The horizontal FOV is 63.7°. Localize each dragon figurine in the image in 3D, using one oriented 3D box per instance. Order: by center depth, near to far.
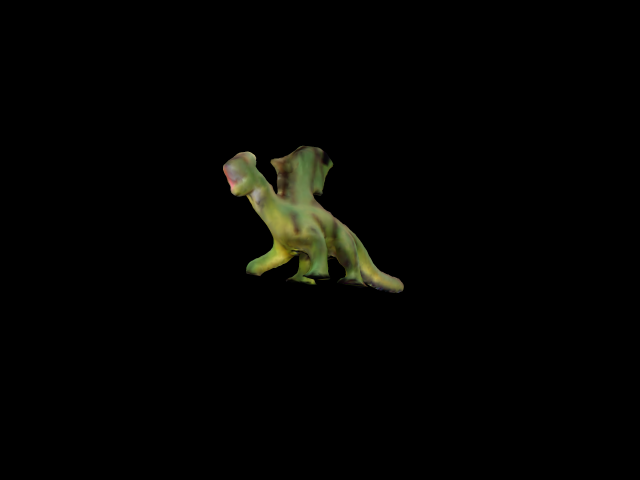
[{"bbox_3d":[0.003,-0.043,0.850,0.121,0.246,0.408,-13,-18,42],"label":"dragon figurine"}]
